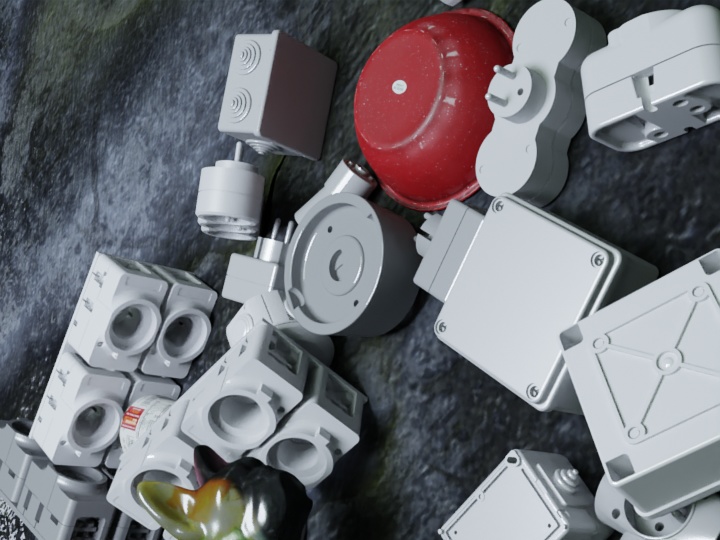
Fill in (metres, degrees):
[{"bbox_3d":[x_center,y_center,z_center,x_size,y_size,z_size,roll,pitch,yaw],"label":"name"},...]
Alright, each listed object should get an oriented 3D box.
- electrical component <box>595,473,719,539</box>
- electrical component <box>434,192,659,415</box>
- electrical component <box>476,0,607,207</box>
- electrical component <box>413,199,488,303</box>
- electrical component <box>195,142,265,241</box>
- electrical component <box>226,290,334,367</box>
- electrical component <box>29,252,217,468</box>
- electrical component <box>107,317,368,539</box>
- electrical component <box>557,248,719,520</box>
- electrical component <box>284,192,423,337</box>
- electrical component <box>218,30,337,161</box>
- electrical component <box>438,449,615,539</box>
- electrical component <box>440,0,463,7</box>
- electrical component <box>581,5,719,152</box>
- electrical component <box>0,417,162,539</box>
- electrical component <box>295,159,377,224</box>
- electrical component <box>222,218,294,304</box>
[{"bbox_3d":[0.167,0.154,0.604,0.077,0.044,0.079,23,75,47],"label":"electrical component"},{"bbox_3d":[0.117,0.021,0.692,0.109,0.056,0.108,35,105,46],"label":"electrical component"},{"bbox_3d":[0.111,-0.115,0.723,0.052,0.074,0.138,20,94,47],"label":"electrical component"},{"bbox_3d":[0.066,-0.017,0.763,0.077,0.047,0.065,35,105,46],"label":"electrical component"},{"bbox_3d":[-0.108,-0.072,0.918,0.138,0.052,0.073,131,147,-82],"label":"electrical component"},{"bbox_3d":[-0.065,0.059,0.859,0.080,0.080,0.051,-51,43,25],"label":"electrical component"},{"bbox_3d":[-0.215,0.089,0.989,0.060,0.105,0.186,31,103,46],"label":"electrical component"},{"bbox_3d":[-0.097,0.140,0.828,0.186,0.105,0.060,-43,18,24],"label":"electrical component"},{"bbox_3d":[0.177,0.062,0.585,0.109,0.056,0.108,-31,44,19],"label":"electrical component"},{"bbox_3d":[0.000,0.000,0.819,0.108,0.060,0.108,-15,69,44],"label":"electrical component"},{"bbox_3d":[-0.070,-0.146,0.906,0.048,0.100,0.099,8,85,34],"label":"electrical component"},{"bbox_3d":[0.108,0.156,0.662,0.096,0.061,0.061,-53,47,23],"label":"electrical component"},{"bbox_3d":[0.073,-0.259,0.817,0.062,0.061,0.096,-29,52,39],"label":"electrical component"},{"bbox_3d":[0.186,-0.119,0.659,0.095,0.054,0.059,-20,65,42],"label":"electrical component"},{"bbox_3d":[-0.273,0.201,1.021,0.186,0.105,0.060,24,97,47],"label":"electrical component"},{"bbox_3d":[-0.017,-0.056,0.867,0.065,0.044,0.044,-52,47,17],"label":"electrical component"},{"bbox_3d":[-0.072,-0.005,0.906,0.066,0.047,0.076,13,90,48],"label":"electrical component"}]
